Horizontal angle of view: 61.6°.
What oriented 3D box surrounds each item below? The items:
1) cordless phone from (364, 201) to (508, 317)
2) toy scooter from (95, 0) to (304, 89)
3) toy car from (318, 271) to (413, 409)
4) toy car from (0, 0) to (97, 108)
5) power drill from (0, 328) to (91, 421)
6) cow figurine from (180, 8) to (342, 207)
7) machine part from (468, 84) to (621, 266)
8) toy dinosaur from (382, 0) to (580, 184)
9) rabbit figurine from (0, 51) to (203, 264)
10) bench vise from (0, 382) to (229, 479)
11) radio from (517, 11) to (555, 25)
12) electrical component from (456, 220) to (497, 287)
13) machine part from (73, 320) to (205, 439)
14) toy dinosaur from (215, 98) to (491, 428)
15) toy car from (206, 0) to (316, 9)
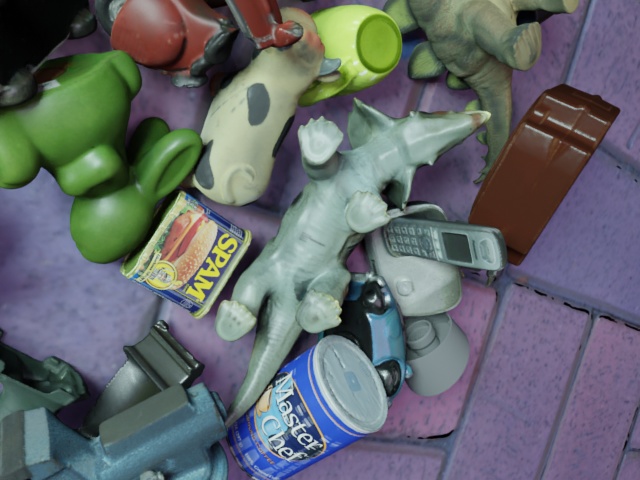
[{"bbox_3d":[0.143,0.030,0.616,0.089,0.184,0.146,-27,112,-28],"label":"cordless phone"},{"bbox_3d":[-0.089,-0.180,0.418,0.135,0.184,0.075,46,41,-13],"label":"toy scooter"},{"bbox_3d":[0.054,0.113,0.638,0.103,0.109,0.161,-3,90,-57],"label":"toy car"},{"bbox_3d":[-0.213,-0.161,0.378,0.056,0.202,0.073,2,132,1],"label":"toy car"},{"bbox_3d":[-0.311,0.175,0.437,0.231,0.086,0.207,39,75,-32],"label":"power drill"},{"bbox_3d":[-0.057,-0.124,0.500,0.085,0.127,0.195,23,90,-35],"label":"cow figurine"},{"bbox_3d":[0.269,-0.083,0.660,0.201,0.087,0.201,-31,147,-53],"label":"machine part"},{"bbox_3d":[0.154,-0.239,0.559,0.105,0.199,0.470,-36,122,-19],"label":"toy dinosaur"},{"bbox_3d":[-0.190,-0.065,0.461,0.159,0.121,0.170,-33,133,-28],"label":"rabbit figurine"},{"bbox_3d":[-0.166,0.234,0.452,0.224,0.129,0.240,-32,124,-29],"label":"bench vise"},{"bbox_3d":[0.182,-0.347,0.594,0.073,0.131,0.229,-36,115,-21],"label":"radio"},{"bbox_3d":[0.209,0.017,0.733,0.102,0.045,0.078,22,90,-32],"label":"electrical component"},{"bbox_3d":[-0.179,0.152,0.520,0.139,0.084,0.039,-48,163,-3],"label":"machine part"},{"bbox_3d":[0.000,0.006,0.559,0.131,0.192,0.404,36,101,8],"label":"toy dinosaur"},{"bbox_3d":[-0.073,-0.254,0.504,0.202,0.053,0.089,-23,118,-13],"label":"toy car"}]
